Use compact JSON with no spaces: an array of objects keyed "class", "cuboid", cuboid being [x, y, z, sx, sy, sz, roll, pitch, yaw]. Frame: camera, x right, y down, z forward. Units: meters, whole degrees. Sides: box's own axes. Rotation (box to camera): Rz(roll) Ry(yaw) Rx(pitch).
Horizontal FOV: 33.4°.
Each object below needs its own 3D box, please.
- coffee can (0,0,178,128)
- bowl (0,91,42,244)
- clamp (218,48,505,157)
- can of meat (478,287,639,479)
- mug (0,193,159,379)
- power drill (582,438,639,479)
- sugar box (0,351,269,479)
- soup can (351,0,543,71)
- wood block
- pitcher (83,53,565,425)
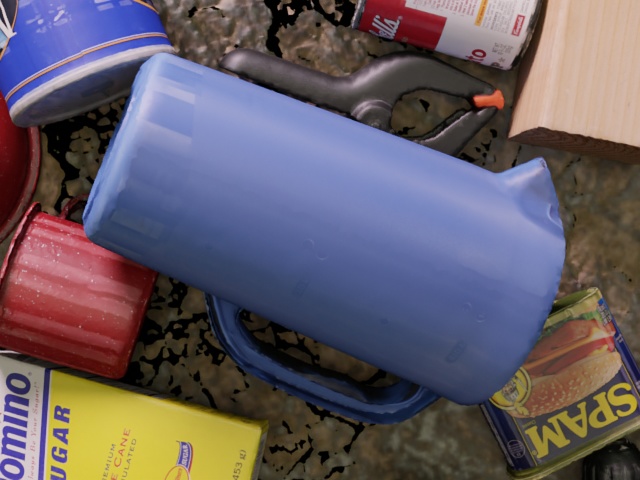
[{"class":"coffee can","cuboid":[-0.156,-0.150,0.618,0.103,0.103,0.140,-23,91,-1]},{"class":"bowl","cuboid":[-0.254,-0.056,0.642,0.162,0.055,0.162,0,91,-2]},{"class":"clamp","cuboid":[0.023,-0.079,0.651,0.171,0.039,0.120,-22,111,-3]},{"class":"can of meat","cuboid":[0.144,0.087,0.653,0.102,0.057,0.084,-26,89,0]},{"class":"mug","cuboid":[-0.140,0.024,0.637,0.081,0.093,0.117,18,55,-7]},{"class":"power drill","cuboid":[0.253,0.208,0.658,0.187,0.057,0.184,-4,95,2]},{"class":"sugar box","cuboid":[-0.126,0.132,0.638,0.176,0.048,0.093,13,86,6]},{"class":"soup can","cuboid":[0.076,-0.147,0.641,0.102,0.068,0.068,15,91,-2]},{"class":"wood block","cuboid":[0.180,-0.155,0.631,0.091,0.090,0.206,10,90,-2]},{"class":"pitcher","cuboid":[-0.004,0.001,0.590,0.242,0.145,0.149,21,70,-14]}]
